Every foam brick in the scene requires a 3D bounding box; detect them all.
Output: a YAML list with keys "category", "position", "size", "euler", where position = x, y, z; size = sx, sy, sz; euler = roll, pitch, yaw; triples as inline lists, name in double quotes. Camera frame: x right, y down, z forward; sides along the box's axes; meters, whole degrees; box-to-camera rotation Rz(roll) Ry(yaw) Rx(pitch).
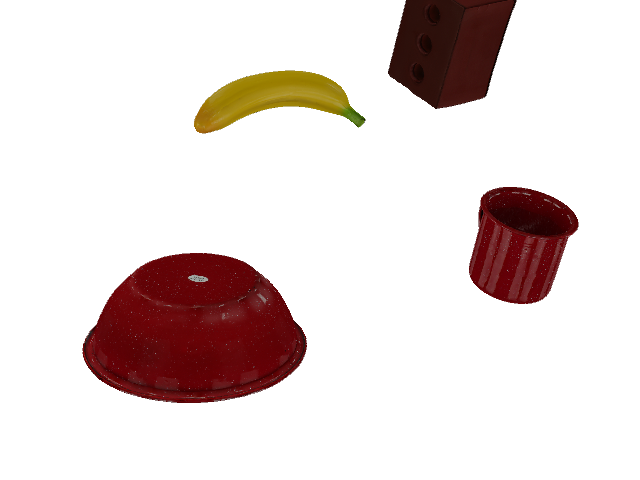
- category: "foam brick"
  position: [0.087, -0.136, 0.716]
  size: [0.051, 0.078, 0.053]
  euler: [-21, 48, -36]

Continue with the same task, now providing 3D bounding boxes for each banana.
- category: "banana"
  position: [-0.047, -0.145, 1.102]
  size: [0.197, 0.037, 0.070]
  euler: [-7, 48, -29]

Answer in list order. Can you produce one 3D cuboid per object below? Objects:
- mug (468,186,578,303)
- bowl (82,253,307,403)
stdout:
- category: "mug"
  position: [0.184, 0.000, 1.025]
  size: [0.093, 0.081, 0.117]
  euler: [-6, 35, -25]
- category: "bowl"
  position: [-0.089, 0.052, 0.764]
  size: [0.162, 0.055, 0.162]
  euler: [2, 23, -1]
